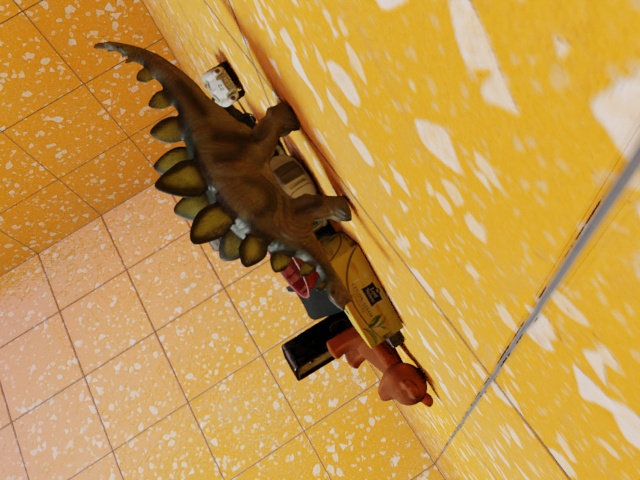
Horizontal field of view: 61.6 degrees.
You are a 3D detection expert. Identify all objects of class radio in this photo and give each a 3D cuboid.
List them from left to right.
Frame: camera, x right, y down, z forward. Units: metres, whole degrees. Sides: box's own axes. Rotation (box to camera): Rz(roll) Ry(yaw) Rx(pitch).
[{"bbox_3d":[0.024,0.232,1.259,0.073,0.230,0.131,55,170,22],"label":"radio"}]

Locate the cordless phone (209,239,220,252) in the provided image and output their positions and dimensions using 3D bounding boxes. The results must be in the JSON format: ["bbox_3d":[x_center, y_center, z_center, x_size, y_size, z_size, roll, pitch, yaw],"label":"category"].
[{"bbox_3d":[-0.211,-0.066,1.328,0.146,0.184,0.088,57,-178,9],"label":"cordless phone"}]

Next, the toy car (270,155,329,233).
[{"bbox_3d":[-0.058,-0.079,0.861,0.162,0.109,0.102,46,153,25],"label":"toy car"}]

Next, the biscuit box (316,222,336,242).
[{"bbox_3d":[-0.002,-0.003,0.997,0.202,0.059,0.063,58,175,-7],"label":"biscuit box"}]

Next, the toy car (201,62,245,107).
[{"bbox_3d":[-0.196,-0.303,1.059,0.073,0.056,0.202,60,175,-21],"label":"toy car"}]

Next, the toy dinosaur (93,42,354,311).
[{"bbox_3d":[-0.113,-0.097,0.699,0.471,0.198,0.105,55,172,6],"label":"toy dinosaur"}]

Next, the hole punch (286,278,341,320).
[{"bbox_3d":[0.008,0.098,1.197,0.092,0.142,0.115,-90,-20,-57],"label":"hole punch"}]

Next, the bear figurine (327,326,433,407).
[{"bbox_3d":[0.120,0.252,1.038,0.120,0.132,0.196,38,-162,-51],"label":"bear figurine"}]

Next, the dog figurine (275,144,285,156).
[{"bbox_3d":[-0.160,-0.151,1.021,0.191,0.172,0.121,38,-166,37],"label":"dog figurine"}]

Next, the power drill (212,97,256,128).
[{"bbox_3d":[-0.169,-0.225,1.164,0.232,0.086,0.207,57,172,-12],"label":"power drill"}]

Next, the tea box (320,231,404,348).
[{"bbox_3d":[0.058,0.079,0.874,0.169,0.068,0.098,60,175,-19],"label":"tea box"}]

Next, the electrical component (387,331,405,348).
[{"bbox_3d":[0.111,0.158,0.976,0.078,0.045,0.102,60,175,-15],"label":"electrical component"}]
